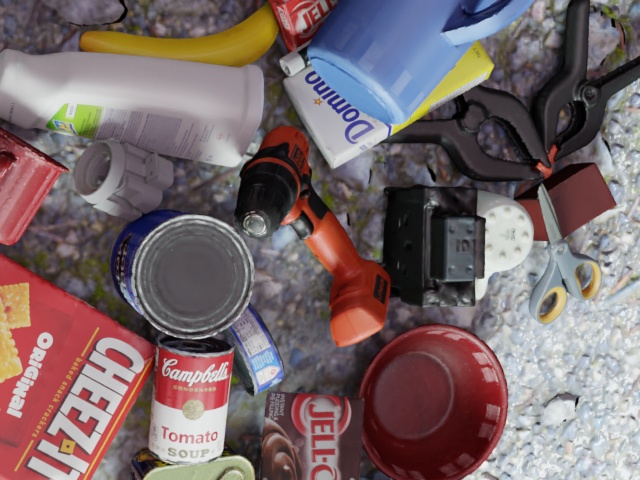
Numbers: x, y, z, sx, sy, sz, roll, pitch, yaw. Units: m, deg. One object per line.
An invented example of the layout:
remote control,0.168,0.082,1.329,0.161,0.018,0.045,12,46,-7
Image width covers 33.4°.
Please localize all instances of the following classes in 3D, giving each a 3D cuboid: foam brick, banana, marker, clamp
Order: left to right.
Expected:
banana,-0.116,-0.178,0.975,0.197,0.037,0.070,-18,69,-19
marker,0.016,-0.190,0.983,0.121,0.020,0.020,-35,103,-15
clamp,0.136,-0.114,1.057,0.210,0.036,0.164,40,83,-12
foam brick,0.250,-0.039,1.090,0.078,0.051,0.053,-29,99,-14
clamp,0.263,-0.162,1.093,0.120,0.039,0.171,40,81,-15

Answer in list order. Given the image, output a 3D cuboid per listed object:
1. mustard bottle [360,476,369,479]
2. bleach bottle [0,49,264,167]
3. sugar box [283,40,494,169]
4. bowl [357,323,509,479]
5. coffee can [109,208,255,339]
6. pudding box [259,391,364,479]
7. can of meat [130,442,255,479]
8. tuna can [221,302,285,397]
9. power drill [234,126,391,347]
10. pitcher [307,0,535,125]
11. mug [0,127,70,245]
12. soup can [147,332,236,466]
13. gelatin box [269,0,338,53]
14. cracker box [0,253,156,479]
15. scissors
mustard bottle,0.057,0.260,1.022,0.191,0.096,0.058,23,86,-18
bleach bottle,-0.182,-0.124,0.921,0.250,0.103,0.068,8,60,-18
sugar box,0.063,-0.151,0.999,0.176,0.048,0.093,-31,82,-6
bowl,0.102,0.159,1.052,0.162,0.055,0.162,-1,94,-18
coffee can,-0.123,0.026,0.927,0.102,0.140,0.103,-1,94,-18
pudding box,-0.008,0.196,0.968,0.090,0.039,0.113,4,72,2
can of meat,-0.118,0.218,0.969,0.102,0.084,0.057,-6,95,-18
tuna can,-0.066,0.098,0.978,0.033,0.086,0.086,-27,101,-16
power drill,-0.006,0.001,0.956,0.057,0.184,0.187,-24,111,20
pitcher,0.106,-0.219,0.918,0.145,0.149,0.243,37,85,0
mug,-0.270,-0.048,0.891,0.093,0.117,0.081,32,88,-15
soup can,-0.112,0.135,0.925,0.068,0.069,0.102,3,103,-18
gelatin box,0.002,-0.216,0.991,0.089,0.030,0.073,-38,137,-16
cracker box,-0.268,0.112,0.908,0.213,0.072,0.164,33,71,-16
scissors,0.224,0.024,1.056,0.096,0.016,0.201,-47,138,5
